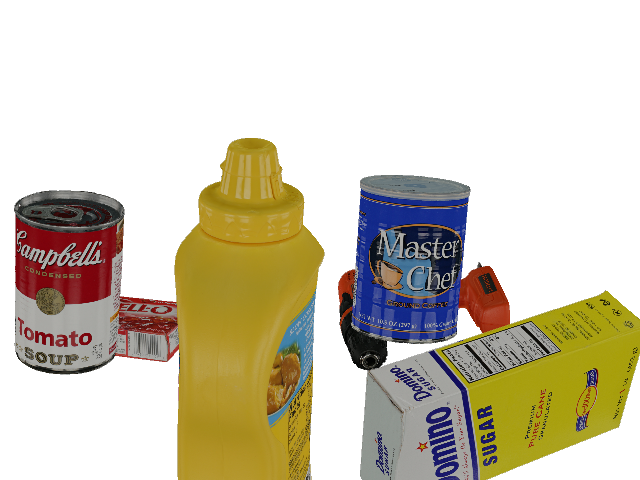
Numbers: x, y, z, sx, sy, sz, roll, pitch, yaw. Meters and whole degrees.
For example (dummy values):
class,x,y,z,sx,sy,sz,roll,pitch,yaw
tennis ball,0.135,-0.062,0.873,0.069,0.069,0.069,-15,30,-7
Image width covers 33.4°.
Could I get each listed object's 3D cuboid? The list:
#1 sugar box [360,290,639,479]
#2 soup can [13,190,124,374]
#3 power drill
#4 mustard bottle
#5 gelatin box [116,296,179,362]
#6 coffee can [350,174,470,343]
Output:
class,x,y,z,sx,sy,sz,roll,pitch,yaw
sugar box,0.111,0.099,0.654,0.176,0.093,0.048,-18,40,-24
soup can,-0.163,0.026,0.688,0.068,0.102,0.068,6,21,-2
power drill,0.114,0.083,1.204,0.187,0.057,0.184,-3,27,-2
mustard bottle,-0.029,0.051,0.441,0.058,0.192,0.096,8,24,11
gelatin box,-0.164,0.077,0.954,0.089,0.030,0.073,6,19,14
coffee can,0.084,0.015,1.004,0.103,0.140,0.103,3,12,-1
